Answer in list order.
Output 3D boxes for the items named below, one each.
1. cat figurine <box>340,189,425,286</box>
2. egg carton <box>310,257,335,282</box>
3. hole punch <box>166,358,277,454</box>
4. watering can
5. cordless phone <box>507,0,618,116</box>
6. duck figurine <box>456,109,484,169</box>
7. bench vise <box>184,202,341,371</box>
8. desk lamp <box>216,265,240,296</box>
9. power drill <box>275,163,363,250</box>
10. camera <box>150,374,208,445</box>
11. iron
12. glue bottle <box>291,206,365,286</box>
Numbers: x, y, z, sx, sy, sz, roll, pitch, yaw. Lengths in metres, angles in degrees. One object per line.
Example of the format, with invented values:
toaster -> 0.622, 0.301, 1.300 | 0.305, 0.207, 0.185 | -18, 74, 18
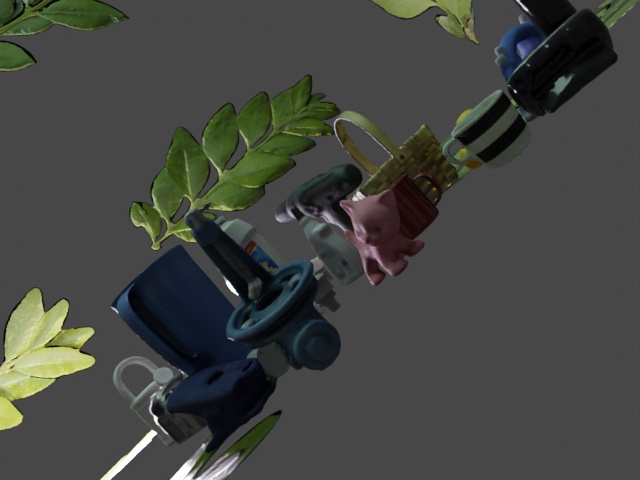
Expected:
cat figurine -> 0.070, -0.011, 0.747 | 0.067, 0.117, 0.127 | -44, 1, -25
egg carton -> -0.030, 0.106, 1.407 | 0.150, 0.069, 0.107 | -44, 1, -14
hole punch -> -0.121, 0.191, 0.722 | 0.101, 0.091, 0.109 | -43, 1, 17
watering can -> -0.336, 0.316, 1.179 | 0.172, 0.194, 0.101 | -43, 1, 23
cordless phone -> 0.303, -0.280, 0.801 | 0.147, 0.185, 0.094 | -43, 1, 14
duck figurine -> 0.264, -0.178, 0.966 | 0.105, 0.086, 0.077 | -44, 1, -17
bench vise -> -0.080, 0.064, 0.660 | 0.122, 0.219, 0.207 | -44, 1, -28
desk lamp -> -0.116, 0.093, 1.144 | 0.118, 0.213, 0.203 | -44, 1, 0
power drill -> 0.032, -0.045, 1.201 | 0.229, 0.208, 0.076 | -43, 1, 38
camera -> -0.228, 0.280, 1.045 | 0.143, 0.101, 0.137 | -43, 1, 44
iron -> 0.361, -0.309, 0.990 | 0.259, 0.141, 0.118 | -44, 1, -42
glue bottle -> 0.009, 0.004, 1.032 | 0.037, 0.173, 0.078 | -44, 2, -36
